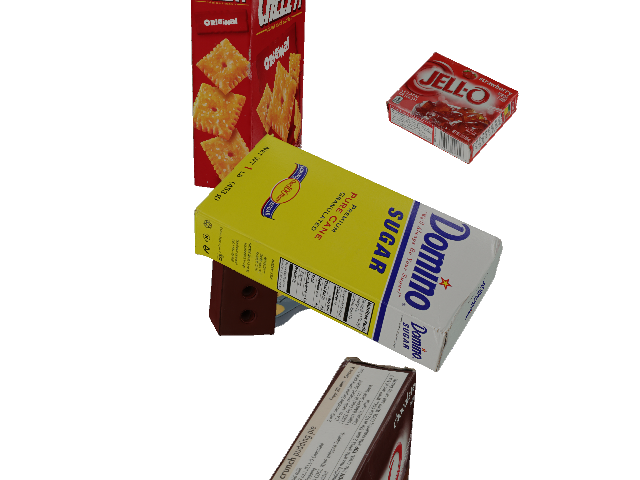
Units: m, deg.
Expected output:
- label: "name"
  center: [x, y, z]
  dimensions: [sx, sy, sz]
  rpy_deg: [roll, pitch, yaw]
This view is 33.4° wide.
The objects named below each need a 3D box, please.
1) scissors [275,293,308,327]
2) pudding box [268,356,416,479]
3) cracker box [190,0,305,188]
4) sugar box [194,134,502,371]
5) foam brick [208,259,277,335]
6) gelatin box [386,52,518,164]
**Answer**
- label: "scissors"
  center: [-0.012, 0.076, 1.192]
  dimensions: [0.201, 0.016, 0.096]
  rpy_deg: [5, 24, -3]
- label: "pudding box"
  center: [0.008, 0.117, 0.463]
  dimensions: [0.039, 0.090, 0.113]
  rpy_deg: [11, 29, 15]
- label: "cracker box"
  center: [-0.067, -0.174, 1.065]
  dimensions: [0.072, 0.214, 0.164]
  rpy_deg: [9, 22, 15]
- label: "sugar box"
  center: [0.017, 0.003, 0.675]
  dimensions: [0.176, 0.048, 0.093]
  rpy_deg: [23, 48, 17]
- label: "foam brick"
  center: [-0.068, 0.039, 0.950]
  dimensions: [0.053, 0.078, 0.051]
  rpy_deg: [0, 15, -16]
- label: "gelatin box"
  center: [0.113, -0.116, 0.922]
  dimensions: [0.089, 0.073, 0.030]
  rpy_deg: [32, -26, 25]
